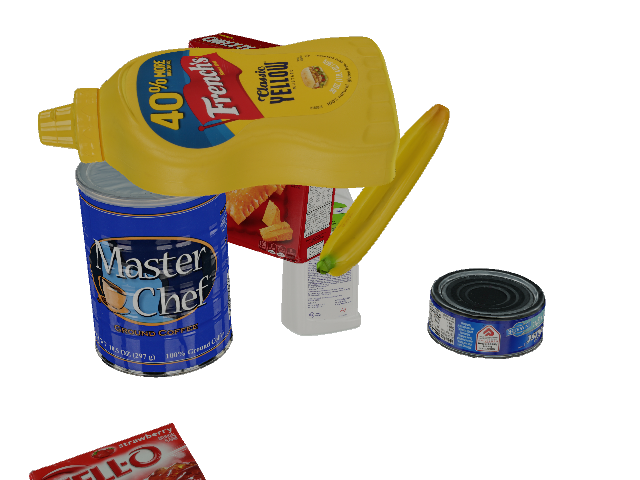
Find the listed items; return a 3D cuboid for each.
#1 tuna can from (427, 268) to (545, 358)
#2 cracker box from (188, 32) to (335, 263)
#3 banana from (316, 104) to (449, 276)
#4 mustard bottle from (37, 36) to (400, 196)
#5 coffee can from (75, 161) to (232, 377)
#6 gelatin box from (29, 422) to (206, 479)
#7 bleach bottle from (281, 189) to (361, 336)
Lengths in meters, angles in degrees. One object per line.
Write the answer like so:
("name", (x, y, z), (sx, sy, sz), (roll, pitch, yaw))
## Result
("tuna can", (0.123, 0.052, 0.789), (0.086, 0.034, 0.086), (0, 23, 0))
("cracker box", (-0.066, -0.098, 1.139), (0.164, 0.214, 0.072), (18, 26, 27))
("banana", (0.055, -0.036, 0.954), (0.037, 0.197, 0.070), (37, -19, -5))
("mustard bottle", (-0.057, -0.068, 0.589), (0.191, 0.096, 0.058), (-4, -38, -6))
("coffee can", (-0.116, 0.011, 0.762), (0.103, 0.140, 0.103), (0, 28, 0))
("gelatin box", (-0.111, 0.144, 0.597), (0.089, 0.030, 0.073), (-16, 28, -20))
("bleach bottle", (0.006, -0.012, 1.308), (0.102, 0.251, 0.068), (-7, 20, -30))
